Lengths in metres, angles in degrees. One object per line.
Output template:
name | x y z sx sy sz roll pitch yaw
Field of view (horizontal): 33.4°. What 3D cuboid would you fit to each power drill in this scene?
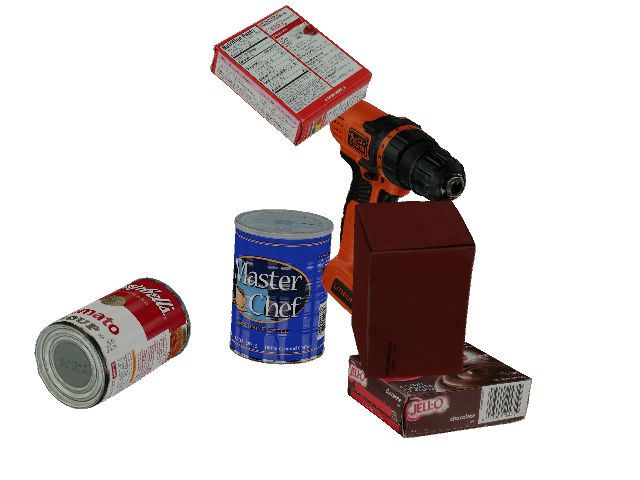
power drill | 0.060 -0.018 0.955 0.057 0.188 0.185 -5 26 -26

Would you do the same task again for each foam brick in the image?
foam brick | 0.045 0.024 0.542 0.053 0.078 0.051 -2 31 -6

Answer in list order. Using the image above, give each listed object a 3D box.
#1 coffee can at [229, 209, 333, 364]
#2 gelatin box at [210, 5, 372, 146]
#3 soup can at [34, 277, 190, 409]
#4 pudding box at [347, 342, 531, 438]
coffee can | -0.042 0.046 1.122 0.103 0.140 0.103 3 15 -1
gelatin box | -0.021 -0.117 0.750 0.073 0.089 0.030 -38 -20 -31
soup can | -0.154 0.075 0.793 0.069 0.068 0.102 0 16 30
pudding box | 0.089 0.112 0.818 0.113 0.039 0.090 -1 15 -26
